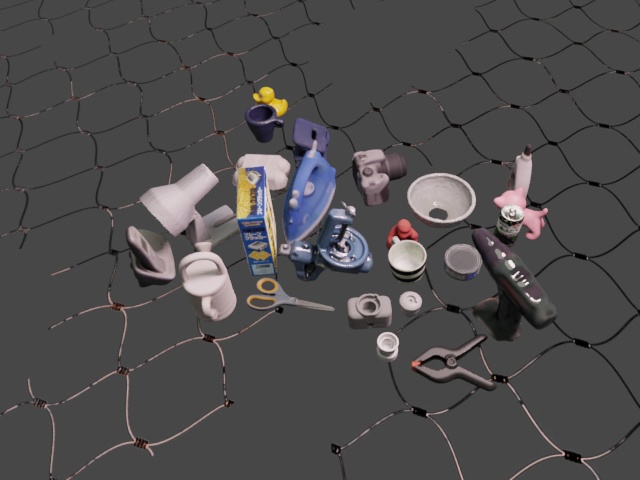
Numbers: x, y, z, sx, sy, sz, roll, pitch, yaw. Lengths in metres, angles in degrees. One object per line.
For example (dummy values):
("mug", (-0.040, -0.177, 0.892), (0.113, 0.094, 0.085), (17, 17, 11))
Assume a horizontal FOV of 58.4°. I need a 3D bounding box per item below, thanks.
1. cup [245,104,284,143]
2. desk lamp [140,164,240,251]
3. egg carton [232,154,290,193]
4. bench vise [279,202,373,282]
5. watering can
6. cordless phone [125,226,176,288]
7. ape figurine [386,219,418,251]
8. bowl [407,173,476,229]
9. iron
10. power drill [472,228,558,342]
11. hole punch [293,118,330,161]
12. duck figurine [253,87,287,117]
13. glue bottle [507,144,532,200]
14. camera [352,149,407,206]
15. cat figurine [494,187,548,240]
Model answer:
("cup", (-0.151, -0.323, 1.633), (0.117, 0.095, 0.092), (17, 55, 17))
("desk lamp", (-0.303, -0.072, 1.368), (0.203, 0.214, 0.117), (-34, 57, -21))
("egg carton", (-0.156, -0.175, 1.532), (0.150, 0.069, 0.107), (3, 52, 6))
("bench vise", (0.015, 0.013, 1.275), (0.207, 0.220, 0.121), (-16, 52, -9))
("watering can", (-0.252, 0.083, 1.254), (0.101, 0.194, 0.172), (-27, 55, -16))
("cordless phone", (-0.405, 0.011, 1.327), (0.094, 0.185, 0.147), (-18, 53, -10))
("ape figurine", (0.196, -0.012, 1.365), (0.078, 0.092, 0.076), (-6, 51, -1))
("bowl", (0.299, -0.085, 1.427), (0.167, 0.075, 0.167), (-2, 52, 2))
("iron", (-0.040, -0.122, 1.436), (0.118, 0.141, 0.258), (11, 53, 12))
("power drill", (0.380, 0.109, 1.182), (0.076, 0.209, 0.229), (-27, 55, -17))
("hole punch", (-0.024, -0.282, 1.594), (0.101, 0.091, 0.108), (0, 52, 4))
("duck figurine", (-0.151, -0.417, 1.713), (0.104, 0.086, 0.077), (-1, 52, 3))
("glue bottle", (0.500, -0.172, 1.420), (0.037, 0.173, 0.078), (-3, 51, 2))
("camera", (0.160, -0.180, 1.495), (0.137, 0.101, 0.143), (-12, 52, -6))
("cat figurine", (0.482, -0.073, 1.378), (0.127, 0.118, 0.067), (20, 56, 19))
